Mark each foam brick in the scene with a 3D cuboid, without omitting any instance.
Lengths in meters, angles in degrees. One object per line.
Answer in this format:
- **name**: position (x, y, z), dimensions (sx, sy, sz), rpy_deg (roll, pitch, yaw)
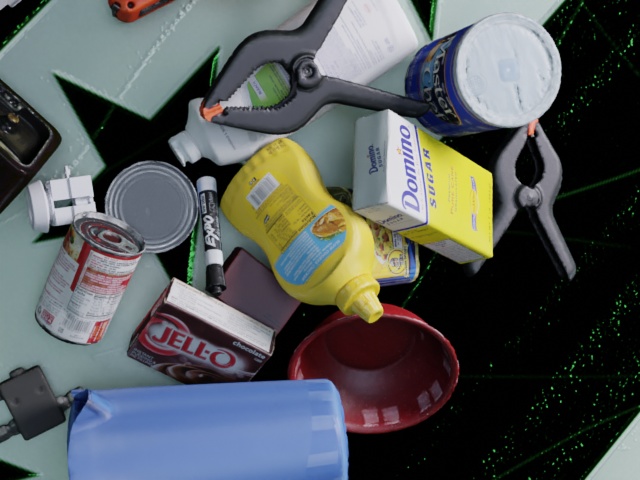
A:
- **foam brick**: position (-0.062, 0.049, 1.014), dimensions (0.078, 0.051, 0.053), rpy_deg (38, 84, -12)

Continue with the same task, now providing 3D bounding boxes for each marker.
- **marker**: position (-0.101, -0.003, 0.990), dimensions (0.020, 0.020, 0.121), rpy_deg (-1, 61, -14)

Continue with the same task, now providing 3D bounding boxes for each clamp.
- **clamp**: position (0.197, -0.037, 1.082), dimensions (0.120, 0.039, 0.171), rpy_deg (-6, 89, -18)
- **clamp**: position (-0.006, -0.147, 0.966), dimensions (0.210, 0.036, 0.164), rpy_deg (-31, 105, -7)

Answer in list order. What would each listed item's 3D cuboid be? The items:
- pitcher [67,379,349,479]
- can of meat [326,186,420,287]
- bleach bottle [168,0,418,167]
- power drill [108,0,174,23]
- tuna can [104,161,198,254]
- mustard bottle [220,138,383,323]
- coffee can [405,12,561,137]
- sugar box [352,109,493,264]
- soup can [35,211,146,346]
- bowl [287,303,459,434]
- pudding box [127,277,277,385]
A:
- **pitcher**: position (-0.101, 0.197, 0.959), dimensions (0.242, 0.149, 0.145), rpy_deg (-4, 79, -7)
- **can of meat**: position (0.047, -0.003, 1.024), dimensions (0.083, 0.058, 0.102), rpy_deg (-5, 94, -36)
- **bleach bottle**: position (-0.035, -0.155, 1.010), dimensions (0.250, 0.068, 0.102), rpy_deg (-33, 100, -9)
- **power drill**: position (-0.170, -0.310, 0.976), dimensions (0.184, 0.057, 0.187), rpy_deg (-30, 95, -7)
- **tuna can**: position (-0.158, -0.031, 0.997), dimensions (0.086, 0.034, 0.086), rpy_deg (0, 92, -14)
- **mustard bottle**: position (-0.006, 0.001, 0.967), dimensions (0.096, 0.058, 0.192), rpy_deg (-46, 61, 12)
- **coffee can**: position (0.151, -0.153, 1.014), dimensions (0.102, 0.140, 0.103), rpy_deg (0, 92, -14)
- **sugar box**: position (0.100, -0.046, 1.000), dimensions (0.176, 0.048, 0.093), rpy_deg (25, 60, -48)
- **soup can**: position (-0.206, 0.035, 0.952), dimensions (0.068, 0.068, 0.102), rpy_deg (23, 111, -13)
- **bowl**: position (0.049, 0.112, 1.018), dimensions (0.162, 0.055, 0.162), rpy_deg (-1, 128, -1)
- **pudding box**: position (-0.109, 0.095, 0.985), dimensions (0.113, 0.090, 0.039), rpy_deg (27, 41, -14)
